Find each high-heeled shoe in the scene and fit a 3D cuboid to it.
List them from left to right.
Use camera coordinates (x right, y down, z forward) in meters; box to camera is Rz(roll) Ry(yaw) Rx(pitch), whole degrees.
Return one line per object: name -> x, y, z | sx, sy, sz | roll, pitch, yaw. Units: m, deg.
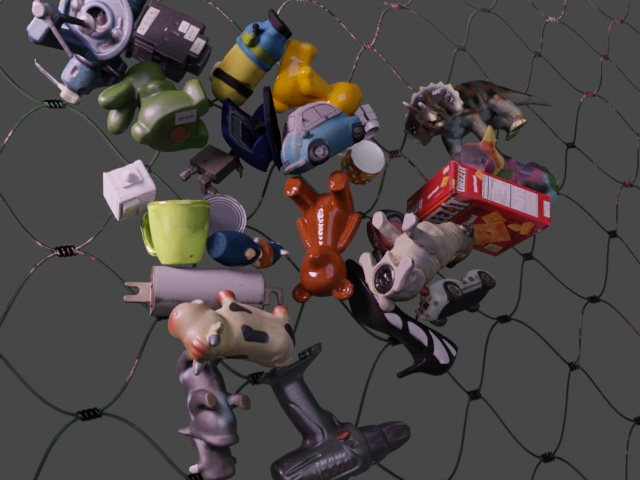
high-heeled shoe -> 0.146, 0.127, 0.940 | 0.145, 0.086, 0.248 | -19, 80, -33

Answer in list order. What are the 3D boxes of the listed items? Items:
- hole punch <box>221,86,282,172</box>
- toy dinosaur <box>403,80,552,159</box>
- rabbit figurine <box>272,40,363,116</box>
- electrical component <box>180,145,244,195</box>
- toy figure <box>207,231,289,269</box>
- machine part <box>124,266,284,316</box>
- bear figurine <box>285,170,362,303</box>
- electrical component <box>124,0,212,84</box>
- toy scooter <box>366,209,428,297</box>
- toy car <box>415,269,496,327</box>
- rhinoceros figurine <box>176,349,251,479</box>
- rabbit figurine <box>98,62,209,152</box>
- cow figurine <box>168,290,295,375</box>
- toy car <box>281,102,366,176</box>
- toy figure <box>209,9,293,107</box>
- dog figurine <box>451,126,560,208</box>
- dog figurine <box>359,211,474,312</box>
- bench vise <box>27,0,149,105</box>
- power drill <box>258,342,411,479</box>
hole punch -> -0.115, -0.188, 0.937 | 0.092, 0.115, 0.142 | -13, 48, 2
toy dinosaur -> 0.328, -0.279, 1.150 | 0.405, 0.131, 0.192 | -31, 84, -34
rabbit figurine -> -0.003, -0.274, 1.011 | 0.173, 0.122, 0.162 | 15, 71, -15
electrical component -> -0.180, -0.120, 0.929 | 0.078, 0.045, 0.102 | 22, 57, 20
toy figure -> -0.115, 0.018, 0.871 | 0.154, 0.058, 0.064 | 15, 32, -55
machine part -> -0.174, 0.080, 0.832 | 0.243, 0.079, 0.079 | 3, 69, -20
bear figurine -> 0.000, 0.000, 0.903 | 0.120, 0.131, 0.196 | -3, 55, 22
electrical component -> -0.268, -0.353, 0.972 | 0.134, 0.058, 0.115 | 26, 61, -10
toy scooter -> 0.163, 0.028, 0.986 | 0.184, 0.075, 0.135 | 19, 66, -19
toy car -> 0.248, 0.099, 0.964 | 0.201, 0.073, 0.056 | -10, 44, -45
rhinoceros figurine -> -0.161, 0.241, 0.759 | 0.073, 0.112, 0.190 | 11, 48, -48
rabbit figurine -> -0.285, -0.227, 0.907 | 0.159, 0.121, 0.170 | -26, 62, -20
cow figurine -> -0.121, 0.135, 0.758 | 0.195, 0.085, 0.127 | 22, 22, -32
toy car -> -0.006, -0.182, 0.916 | 0.162, 0.109, 0.103 | -34, 101, -20
toy figure -> -0.126, -0.318, 0.957 | 0.082, 0.180, 0.089 | 37, 21, -33
dog figurine -> 0.357, -0.129, 1.033 | 0.192, 0.219, 0.108 | 3, 70, 24
dog figurine -> 0.177, 0.042, 0.898 | 0.190, 0.121, 0.172 | 15, 96, -35
bench vise -> -0.365, -0.305, 0.813 | 0.223, 0.240, 0.129 | -40, 96, 13
power drill -> 0.010, 0.268, 0.836 | 0.232, 0.086, 0.207 | -23, 87, -24
